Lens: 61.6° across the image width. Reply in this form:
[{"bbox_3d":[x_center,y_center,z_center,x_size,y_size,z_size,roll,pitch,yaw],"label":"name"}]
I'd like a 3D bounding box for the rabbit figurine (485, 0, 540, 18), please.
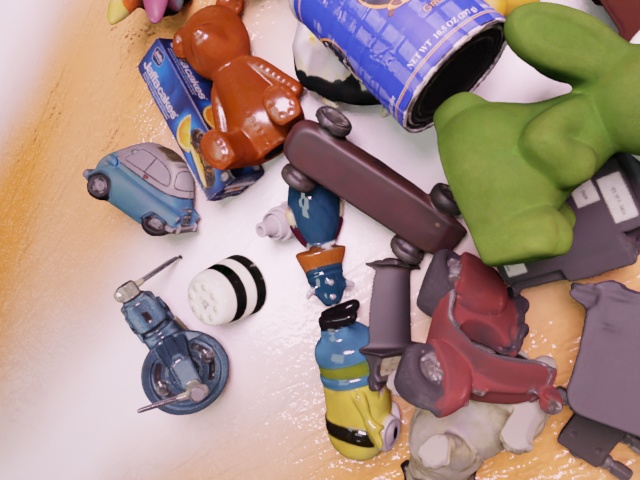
[{"bbox_3d":[0.125,-0.252,0.433,0.173,0.122,0.162,-19,102,52],"label":"rabbit figurine"}]

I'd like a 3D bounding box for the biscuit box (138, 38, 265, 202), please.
[{"bbox_3d":[-0.151,-0.151,0.672,0.059,0.063,0.202,-33,84,36],"label":"biscuit box"}]

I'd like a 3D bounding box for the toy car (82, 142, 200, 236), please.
[{"bbox_3d":[-0.229,-0.078,0.729,0.162,0.109,0.103,34,103,13],"label":"toy car"}]

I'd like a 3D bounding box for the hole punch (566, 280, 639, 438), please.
[{"bbox_3d":[0.274,0.102,0.441,0.142,0.092,0.115,16,87,34],"label":"hole punch"}]

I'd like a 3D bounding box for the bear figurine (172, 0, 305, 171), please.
[{"bbox_3d":[-0.097,-0.182,0.590,0.120,0.132,0.195,-30,90,13],"label":"bear figurine"}]

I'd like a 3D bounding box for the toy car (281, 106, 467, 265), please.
[{"bbox_3d":[0.055,-0.053,0.544,0.202,0.053,0.089,32,120,-1],"label":"toy car"}]

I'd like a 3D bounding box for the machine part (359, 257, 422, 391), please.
[{"bbox_3d":[0.081,0.087,0.578,0.039,0.084,0.138,6,99,62],"label":"machine part"}]

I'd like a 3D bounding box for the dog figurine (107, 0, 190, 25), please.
[{"bbox_3d":[-0.208,-0.354,0.589,0.109,0.191,0.219,10,94,27],"label":"dog figurine"}]

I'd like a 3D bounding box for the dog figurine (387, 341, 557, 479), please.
[{"bbox_3d":[0.160,0.200,0.554,0.172,0.121,0.190,-14,135,6],"label":"dog figurine"}]

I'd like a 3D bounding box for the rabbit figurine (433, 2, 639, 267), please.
[{"bbox_3d":[0.177,-0.078,0.370,0.170,0.121,0.159,-24,79,29],"label":"rabbit figurine"}]

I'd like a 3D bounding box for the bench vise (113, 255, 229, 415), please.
[{"bbox_3d":[-0.199,0.153,0.736,0.241,0.129,0.223,11,122,68],"label":"bench vise"}]

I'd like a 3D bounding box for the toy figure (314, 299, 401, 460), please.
[{"bbox_3d":[0.038,0.163,0.620,0.089,0.082,0.180,-11,100,40],"label":"toy figure"}]

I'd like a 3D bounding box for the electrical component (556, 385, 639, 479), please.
[{"bbox_3d":[0.256,0.180,0.505,0.094,0.021,0.063,33,121,23],"label":"electrical component"}]

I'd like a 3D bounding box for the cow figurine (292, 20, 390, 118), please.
[{"bbox_3d":[0.045,-0.163,0.525,0.168,0.068,0.098,34,126,27],"label":"cow figurine"}]

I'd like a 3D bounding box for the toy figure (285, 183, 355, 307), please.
[{"bbox_3d":[0.000,-0.002,0.610,0.064,0.058,0.154,-7,96,14],"label":"toy figure"}]

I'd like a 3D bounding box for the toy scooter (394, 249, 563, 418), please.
[{"bbox_3d":[0.147,0.088,0.478,0.135,0.184,0.075,19,132,8],"label":"toy scooter"}]

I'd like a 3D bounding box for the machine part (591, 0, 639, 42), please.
[{"bbox_3d":[0.271,-0.201,0.360,0.180,0.056,0.179,12,112,33],"label":"machine part"}]

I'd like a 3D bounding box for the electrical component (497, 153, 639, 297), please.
[{"bbox_3d":[0.208,-0.024,0.457,0.134,0.058,0.115,-23,92,38],"label":"electrical component"}]
